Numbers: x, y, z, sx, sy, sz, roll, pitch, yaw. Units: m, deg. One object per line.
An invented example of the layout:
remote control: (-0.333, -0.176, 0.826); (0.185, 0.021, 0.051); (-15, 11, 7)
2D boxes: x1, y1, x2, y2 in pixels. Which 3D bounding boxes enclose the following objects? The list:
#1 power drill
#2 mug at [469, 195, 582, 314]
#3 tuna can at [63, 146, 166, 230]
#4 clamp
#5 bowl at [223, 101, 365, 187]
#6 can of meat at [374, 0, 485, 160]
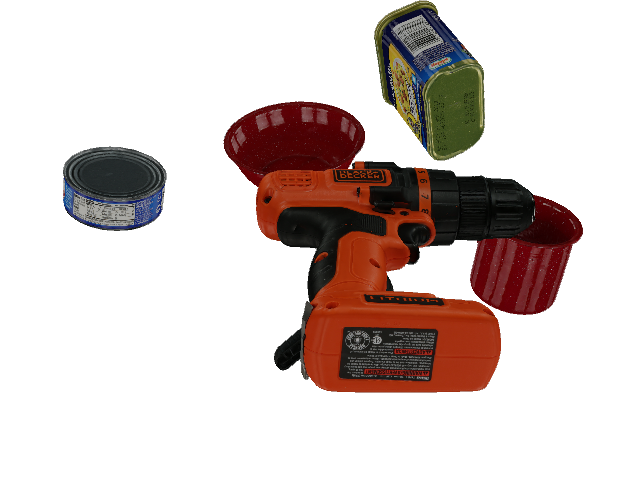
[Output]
power drill: (0.054, 0.014, 0.642); (0.184, 0.057, 0.187); (-1, 30, -3)
mug: (0.178, 0.008, 0.986); (0.093, 0.081, 0.117); (-11, 37, -28)
tuna can: (-0.174, -0.044, 0.903); (0.086, 0.034, 0.086); (7, 33, -5)
clamp: (0.038, 0.078, 1.091); (0.120, 0.171, 0.039); (16, -39, 18)
bowl: (-0.029, -0.097, 1.228); (0.162, 0.055, 0.162); (-2, 37, 1)
can of meat: (0.090, -0.127, 0.862); (0.057, 0.084, 0.102); (-24, -38, -8)
